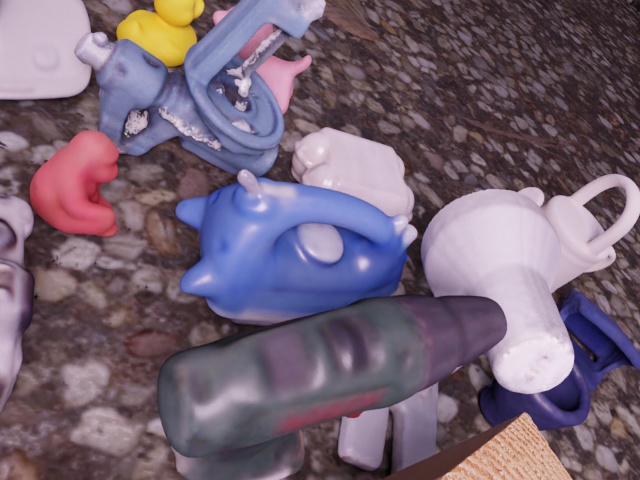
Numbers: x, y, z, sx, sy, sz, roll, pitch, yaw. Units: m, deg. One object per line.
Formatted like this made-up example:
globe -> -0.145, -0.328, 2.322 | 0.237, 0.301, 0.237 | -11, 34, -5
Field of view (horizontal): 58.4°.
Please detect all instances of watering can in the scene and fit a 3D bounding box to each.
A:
watering can -> 0.313, -0.009, 0.729 | 0.173, 0.193, 0.101 | 4, 54, -33

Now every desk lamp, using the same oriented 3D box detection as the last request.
desk lamp -> 0.123, 0.084, 0.503 | 0.118, 0.213, 0.203 | 27, 45, -15

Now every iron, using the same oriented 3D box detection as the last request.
iron -> 0.005, 0.002, 0.536 | 0.259, 0.141, 0.118 | 8, 52, -31

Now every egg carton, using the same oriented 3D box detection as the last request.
egg carton -> 0.039, -0.069, 0.670 | 0.151, 0.069, 0.107 | 10, 51, -30

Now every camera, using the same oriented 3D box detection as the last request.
camera -> -0.256, 0.031, 0.354 | 0.137, 0.100, 0.143 | 6, 53, -32

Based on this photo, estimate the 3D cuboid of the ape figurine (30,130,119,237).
ape figurine -> -0.193, -0.052, 0.472 | 0.076, 0.092, 0.077 | 17, 48, -24

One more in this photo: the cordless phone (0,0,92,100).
cordless phone -> -0.260, -0.209, 0.482 | 0.148, 0.184, 0.094 | -14, 66, -42

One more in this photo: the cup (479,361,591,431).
cup -> 0.212, 0.150, 0.601 | 0.092, 0.094, 0.117 | 17, 48, -25

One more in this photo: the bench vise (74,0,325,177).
bench vise -> -0.102, -0.149, 0.522 | 0.208, 0.219, 0.121 | -2, 58, -37

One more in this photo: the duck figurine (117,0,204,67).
duck figurine -> -0.175, -0.252, 0.650 | 0.077, 0.086, 0.105 | 49, 43, 8

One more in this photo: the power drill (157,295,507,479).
power drill -> -0.009, 0.105, 0.394 | 0.230, 0.208, 0.075 | -4, 59, -38

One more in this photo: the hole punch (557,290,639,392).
hole punch -> 0.351, 0.116, 0.731 | 0.108, 0.091, 0.101 | 45, 43, 4

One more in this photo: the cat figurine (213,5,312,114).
cat figurine -> -0.072, -0.224, 0.679 | 0.128, 0.117, 0.067 | 24, 46, -18
